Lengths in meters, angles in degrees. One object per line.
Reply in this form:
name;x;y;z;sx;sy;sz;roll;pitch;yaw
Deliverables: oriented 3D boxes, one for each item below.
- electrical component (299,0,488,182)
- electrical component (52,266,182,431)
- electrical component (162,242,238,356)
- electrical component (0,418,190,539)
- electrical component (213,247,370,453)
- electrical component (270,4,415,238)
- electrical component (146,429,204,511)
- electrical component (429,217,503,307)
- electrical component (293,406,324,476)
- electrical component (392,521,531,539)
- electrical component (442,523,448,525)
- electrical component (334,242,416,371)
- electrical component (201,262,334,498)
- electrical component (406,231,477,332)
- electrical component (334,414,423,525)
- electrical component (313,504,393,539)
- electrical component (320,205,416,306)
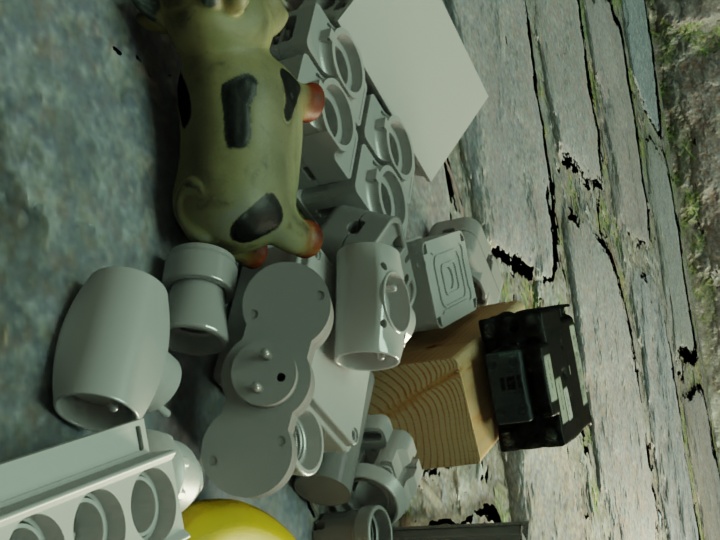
electrical component;0.028;-0.179;0.918;0.105;0.060;0.186;-56;136;-21
electrical component;-0.122;0.051;0.576;0.079;0.043;0.077;54;34;-46
electrical component;-0.097;0.017;0.641;0.045;0.045;0.055;45;41;-51
electrical component;-0.140;0.119;0.487;0.121;0.063;0.078;-9;89;-65
electrical component;-0.041;0.054;0.733;0.108;0.056;0.108;55;35;-42
electrical component;-0.018;-0.101;0.838;0.186;0.060;0.105;53;35;-44
electrical component;-0.107;0.114;0.587;0.062;0.048;0.048;40;45;-66
electrical component;0.101;0.004;1.057;0.095;0.054;0.059;64;29;-30
electrical component;-0.057;0.110;0.678;0.045;0.055;0.045;35;50;-57
electrical component;0.073;0.239;0.827;0.063;0.121;0.078;60;31;-42
electrical component;0.098;0.290;0.929;0.078;0.063;0.121;48;39;-48
electrical component;0.014;0.031;0.734;0.079;0.044;0.077;37;48;-55
electrical component;-0.054;0.061;0.617;0.073;0.052;0.138;84;20;-77
electrical component;0.054;0.011;0.953;0.113;0.057;0.078;-19;98;-65
electrical component;0.012;0.157;0.804;0.057;0.058;0.078;-59;137;-57
electrical component;-0.005;0.189;0.768;0.040;0.046;0.040;36;49;-56
electrical component;0.000;0.000;0.817;0.053;0.059;0.095;-55;146;-34
